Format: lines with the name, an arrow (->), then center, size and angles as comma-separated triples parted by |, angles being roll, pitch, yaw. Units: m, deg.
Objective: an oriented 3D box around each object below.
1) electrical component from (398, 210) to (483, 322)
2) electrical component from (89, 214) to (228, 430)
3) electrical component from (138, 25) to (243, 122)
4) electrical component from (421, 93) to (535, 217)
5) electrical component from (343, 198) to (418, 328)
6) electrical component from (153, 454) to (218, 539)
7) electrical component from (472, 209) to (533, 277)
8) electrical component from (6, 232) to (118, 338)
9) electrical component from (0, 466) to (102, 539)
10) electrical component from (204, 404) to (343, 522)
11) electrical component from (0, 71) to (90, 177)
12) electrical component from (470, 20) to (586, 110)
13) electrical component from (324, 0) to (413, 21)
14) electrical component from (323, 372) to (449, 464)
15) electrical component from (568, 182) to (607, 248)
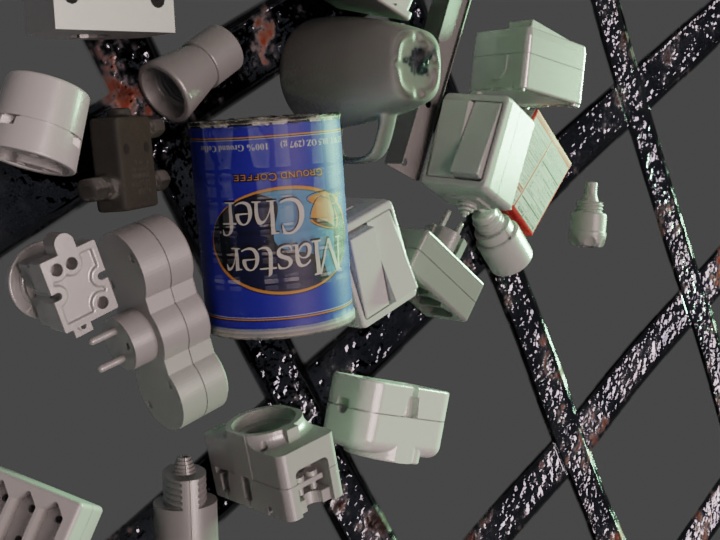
electrical component -> 0.062, -0.012, 0.873 | 0.083, 0.047, 0.075 | 41, 68, -37
electrical component -> -0.140, 0.041, 0.691 | 0.074, 0.052, 0.138 | -27, 111, -38
electrical component -> -0.108, -0.133, 0.711 | 0.065, 0.044, 0.044 | -46, 123, -35
electrical component -> 0.093, -0.092, 0.876 | 0.061, 0.062, 0.096 | 29, 75, -53
electrical component -> 0.000, 0.000, 0.808 | 0.062, 0.061, 0.096 | -31, 114, -36
electrical component -> -0.118, 0.166, 0.730 | 0.043, 0.043, 0.081 | -7, 99, -42
electrical component -> 0.118, -0.030, 0.926 | 0.040, 0.040, 0.078 | -52, 125, -26
electrical component -> -0.182, 0.008, 0.648 | 0.048, 0.055, 0.066 | -30, 114, -36
electrical component -> -0.198, 0.150, 0.642 | 0.075, 0.083, 0.047 | 71, 39, -73
electrical component -> -0.062, 0.130, 0.746 | 0.050, 0.089, 0.055 | -21, 108, -39
electrical component -> -0.189, -0.086, 0.633 | 0.055, 0.055, 0.047 | 21, 77, -42
electrical component -> 0.149, -0.174, 0.925 | 0.096, 0.062, 0.061 | 6, 90, -42
electrical component -> -0.011, -0.219, 0.752 | 0.100, 0.100, 0.048 | 22, 92, -41
electrical component -> 0.020, 0.117, 0.843 | 0.095, 0.054, 0.059 | 14, 85, -42
electrical component -> 0.217, -0.052, 1.018 | 0.035, 0.035, 0.061 | 7, 87, -42
